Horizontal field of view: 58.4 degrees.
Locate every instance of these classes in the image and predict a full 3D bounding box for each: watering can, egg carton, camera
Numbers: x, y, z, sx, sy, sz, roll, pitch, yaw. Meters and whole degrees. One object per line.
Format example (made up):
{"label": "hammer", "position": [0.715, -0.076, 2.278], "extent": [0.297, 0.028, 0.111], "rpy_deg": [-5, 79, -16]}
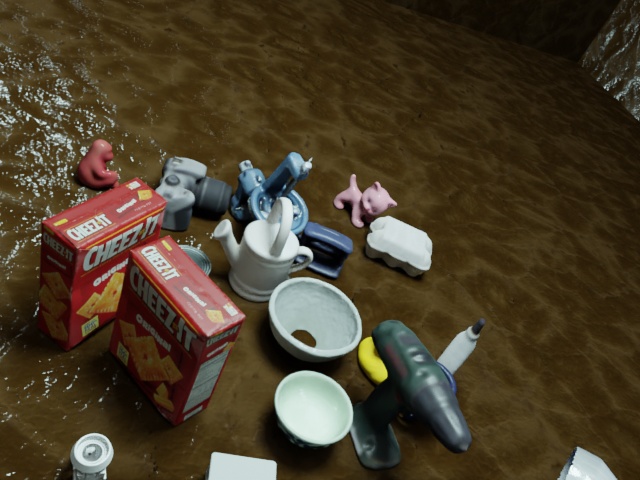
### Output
{"label": "watering can", "position": [-0.095, 0.010, 0.995], "extent": [0.173, 0.194, 0.100], "rpy_deg": [-5, 47, -33]}
{"label": "egg carton", "position": [0.172, 0.013, 1.246], "extent": [0.150, 0.069, 0.107], "rpy_deg": [24, 38, -3]}
{"label": "camera", "position": [-0.242, -0.091, 1.104], "extent": [0.137, 0.100, 0.143], "rpy_deg": [16, 39, -13]}

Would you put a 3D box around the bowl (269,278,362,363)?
{"label": "bowl", "position": [-0.017, 0.148, 0.978], "extent": [0.168, 0.074, 0.167], "rpy_deg": [16, 39, -13]}

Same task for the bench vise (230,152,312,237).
{"label": "bench vise", "position": [-0.098, -0.094, 1.093], "extent": [0.207, 0.219, 0.122], "rpy_deg": [39, 40, 15]}

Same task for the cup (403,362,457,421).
{"label": "cup", "position": [0.152, 0.254, 0.938], "extent": [0.118, 0.095, 0.091], "rpy_deg": [3, 43, -27]}

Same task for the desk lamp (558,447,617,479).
{"label": "desk lamp", "position": [0.379, 0.414, 0.787], "extent": [0.203, 0.213, 0.118], "rpy_deg": [38, 40, 15]}

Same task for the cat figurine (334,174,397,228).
{"label": "cat figurine", "position": [0.105, -0.095, 1.291], "extent": [0.067, 0.117, 0.127], "rpy_deg": [-22, 58, -43]}

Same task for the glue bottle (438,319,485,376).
{"label": "glue bottle", "position": [0.240, 0.193, 0.994], "extent": [0.037, 0.173, 0.078], "rpy_deg": [37, 39, 14]}

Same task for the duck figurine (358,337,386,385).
{"label": "duck figurine", "position": [0.117, 0.195, 0.992], "extent": [0.078, 0.086, 0.104], "rpy_deg": [1, 45, -29]}

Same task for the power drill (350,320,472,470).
{"label": "power drill", "position": [0.119, 0.244, 0.838], "extent": [0.076, 0.208, 0.229], "rpy_deg": [3, 44, -26]}

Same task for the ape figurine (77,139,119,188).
{"label": "ape figurine", "position": [-0.413, -0.147, 1.077], "extent": [0.076, 0.092, 0.077], "rpy_deg": [0, 45, -30]}

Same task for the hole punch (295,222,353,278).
{"label": "hole punch", "position": [0.011, 0.004, 1.146], "extent": [0.108, 0.091, 0.101], "rpy_deg": [23, 38, -4]}
